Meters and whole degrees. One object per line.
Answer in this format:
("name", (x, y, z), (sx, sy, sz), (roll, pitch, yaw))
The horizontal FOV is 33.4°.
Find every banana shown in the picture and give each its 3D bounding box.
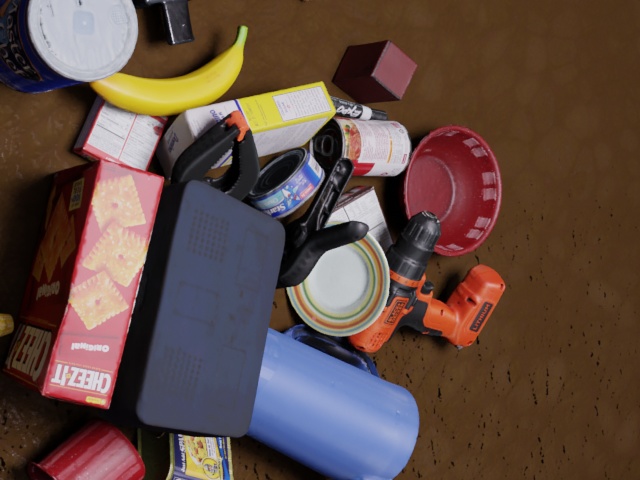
("banana", (-0.148, -0.163, 1.093), (0.197, 0.037, 0.069), (-28, 109, -38))

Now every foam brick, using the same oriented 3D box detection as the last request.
("foam brick", (0.064, -0.195, 1.245), (0.051, 0.078, 0.053), (34, 74, -32))

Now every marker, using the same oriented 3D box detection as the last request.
("marker", (0.031, -0.155, 1.259), (0.120, 0.020, 0.020), (10, 86, -35))

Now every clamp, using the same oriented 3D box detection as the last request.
("clamp", (-0.008, 0.001, 1.162), (0.039, 0.120, 0.172), (27, 114, -24))
("clamp", (-0.126, -0.040, 1.084), (0.164, 0.036, 0.210), (-6, 137, -31))

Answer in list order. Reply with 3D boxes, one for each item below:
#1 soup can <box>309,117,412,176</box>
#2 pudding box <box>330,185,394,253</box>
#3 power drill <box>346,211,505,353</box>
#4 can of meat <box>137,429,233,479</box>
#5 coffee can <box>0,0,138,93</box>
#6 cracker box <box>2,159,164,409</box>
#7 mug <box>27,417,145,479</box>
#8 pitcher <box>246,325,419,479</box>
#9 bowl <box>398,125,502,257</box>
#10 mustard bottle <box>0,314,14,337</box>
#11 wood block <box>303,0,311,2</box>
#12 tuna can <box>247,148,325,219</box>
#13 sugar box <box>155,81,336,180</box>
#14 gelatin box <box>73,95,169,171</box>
("soup can", (0.048, -0.108, 1.243), (0.102, 0.069, 0.068), (-1, 92, -35))
("pudding box", (0.040, 0.004, 1.261), (0.089, 0.039, 0.113), (-30, 110, -29))
("power drill", (0.134, 0.057, 1.272), (0.187, 0.057, 0.185), (12, 116, -40))
("can of meat", (-0.140, 0.224, 1.115), (0.083, 0.058, 0.102), (25, 41, -35))
("coffee can", (-0.246, -0.193, 0.993), (0.102, 0.141, 0.103), (-2, 93, -35))
("cracker box", (-0.227, 0.038, 1.001), (0.072, 0.164, 0.213), (17, 82, -27))
("mug", (-0.227, 0.239, 1.064), (0.081, 0.093, 0.117), (-40, 143, -32))
("pitcher", (-0.018, 0.171, 1.180), (0.242, 0.149, 0.145), (31, 88, -30))
("bowl", (0.150, -0.061, 1.323), (0.161, 0.055, 0.162), (-2, 93, -34))
("mustard bottle", (-0.374, 0.090, 0.968), (0.191, 0.058, 0.096), (-7, 94, -35))
("wood block", (-0.051, -0.358, 1.152), (0.205, 0.091, 0.090), (33, 74, -31))
("tuna can", (-0.039, -0.062, 1.175), (0.086, 0.086, 0.033), (-50, 116, -23))
("sugar box", (-0.080, -0.118, 1.138), (0.175, 0.093, 0.048), (-14, 76, -33))
("gelatin box", (-0.202, -0.114, 1.094), (0.073, 0.030, 0.089), (29, 72, -32))
